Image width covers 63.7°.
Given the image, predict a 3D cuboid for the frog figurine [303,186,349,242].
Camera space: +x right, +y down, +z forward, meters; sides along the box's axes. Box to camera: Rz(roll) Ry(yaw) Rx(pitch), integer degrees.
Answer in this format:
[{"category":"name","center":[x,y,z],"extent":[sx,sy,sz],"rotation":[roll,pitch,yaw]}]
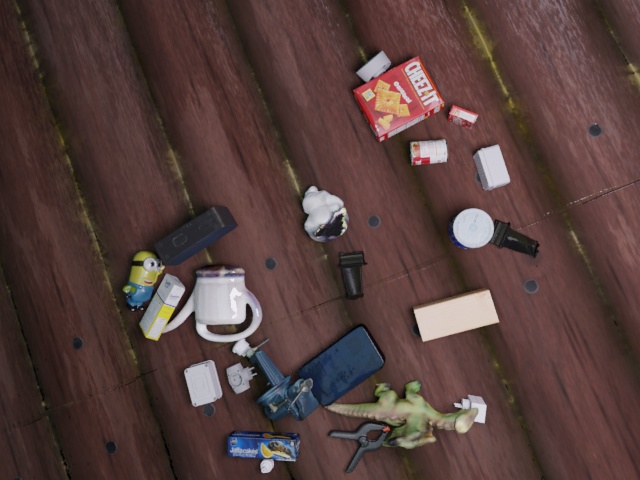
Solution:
[{"category":"frog figurine","center":[0.005,-0.075,1.500],"extent":[0.136,0.121,0.162],"rotation":[-53,45,10]}]

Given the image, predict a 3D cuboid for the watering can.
[{"category":"watering can","center":[-0.331,0.185,1.515],"extent":[0.347,0.104,0.225],"rotation":[-2,85,18]}]

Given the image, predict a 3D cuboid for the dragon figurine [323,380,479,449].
[{"category":"dragon figurine","center":[0.202,0.467,1.342],"extent":[0.410,0.243,0.122],"rotation":[-8,91,6]}]
